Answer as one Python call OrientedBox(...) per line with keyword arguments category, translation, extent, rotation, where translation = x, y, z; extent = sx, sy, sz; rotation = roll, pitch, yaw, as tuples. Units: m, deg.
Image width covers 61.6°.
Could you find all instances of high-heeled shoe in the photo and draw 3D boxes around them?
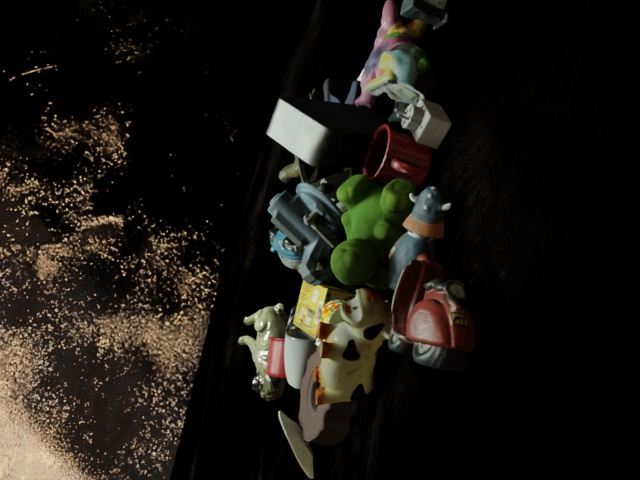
OrientedBox(category="high-heeled shoe", translation=(0.028, -0.167, 1.029), extent=(0.249, 0.145, 0.086), rotation=(-49, -59, -84))

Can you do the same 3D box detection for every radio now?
OrientedBox(category="radio", translation=(0.034, -0.183, 0.931), extent=(0.131, 0.229, 0.073), rotation=(41, 122, 30))

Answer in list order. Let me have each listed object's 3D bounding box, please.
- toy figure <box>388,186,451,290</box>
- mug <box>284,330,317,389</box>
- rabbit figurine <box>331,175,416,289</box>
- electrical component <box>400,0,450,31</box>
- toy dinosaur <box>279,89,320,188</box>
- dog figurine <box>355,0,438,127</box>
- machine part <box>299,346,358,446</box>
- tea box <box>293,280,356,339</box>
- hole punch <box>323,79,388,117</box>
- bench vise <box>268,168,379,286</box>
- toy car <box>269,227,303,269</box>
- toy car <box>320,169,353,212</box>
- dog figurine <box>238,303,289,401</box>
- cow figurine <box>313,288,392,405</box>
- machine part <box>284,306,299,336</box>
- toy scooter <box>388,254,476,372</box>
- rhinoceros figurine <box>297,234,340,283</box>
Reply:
OrientedBox(category="toy figure", translation=(0.136, 0.000, 0.747), extent=(0.058, 0.064, 0.154), rotation=(-92, 19, -77))
OrientedBox(category="mug", translation=(-0.041, 0.239, 1.081), extent=(0.110, 0.081, 0.107), rotation=(7, 92, 50))
OrientedBox(category="rabbit figurine", translation=(0.065, 0.005, 0.810), extent=(0.170, 0.121, 0.158), rotation=(-55, -31, -35))
OrientedBox(category="electrical component", translation=(0.166, -0.411, 0.902), extent=(0.048, 0.119, 0.074), rotation=(-168, 89, -73))
OrientedBox(category="toy dinosaur", translation=(-0.013, -0.196, 1.349), extent=(0.198, 0.105, 0.472), rotation=(-52, 36, 37))
OrientedBox(category="dog figurine", translation=(0.142, -0.326, 0.935), extent=(0.191, 0.108, 0.219), rotation=(153, 132, -70))
OrientedBox(category="machine part", translation=(0.011, 0.270, 0.944), extent=(0.179, 0.056, 0.179), rotation=(-167, 90, -74))
OrientedBox(category="tea box", translation=(0.008, 0.137, 1.043), extent=(0.170, 0.068, 0.098), rotation=(-171, 95, -74))
OrientedBox(category="hole punch", translation=(0.074, -0.266, 1.080), extent=(0.092, 0.142, 0.115), rotation=(8, 104, 39))
OrientedBox(category="bench vise", translation=(0.035, -0.039, 0.980), extent=(0.240, 0.224, 0.128), rotation=(-47, -10, -18))
OrientedBox(category="toy car", translation=(-0.058, 0.019, 1.332), extent=(0.162, 0.109, 0.102), rotation=(-145, 46, -61))
OrientedBox(category="toy car", translation=(0.037, -0.141, 1.167), extent=(0.056, 0.074, 0.202), rotation=(89, -177, -55))
OrientedBox(category="dog figurine", translation=(-0.111, 0.270, 1.304), extent=(0.191, 0.121, 0.172), rotation=(58, 138, 50))
OrientedBox(category="cow figurine", translation=(0.058, 0.159, 0.806), extent=(0.086, 0.127, 0.194), rotation=(-105, 19, -60))
OrientedBox(category="machine part", translation=(-0.055, 0.195, 1.248), extent=(0.139, 0.039, 0.084), rotation=(180, 112, -82))
OrientedBox(category="toy scooter", translation=(0.136, 0.082, 0.663), extent=(0.184, 0.075, 0.135), rotation=(171, 112, -77))
OrientedBox(category="rhinoceros figurine", translation=(-0.002, -0.003, 1.144), extent=(0.073, 0.112, 0.190), rotation=(-31, 57, 37))
